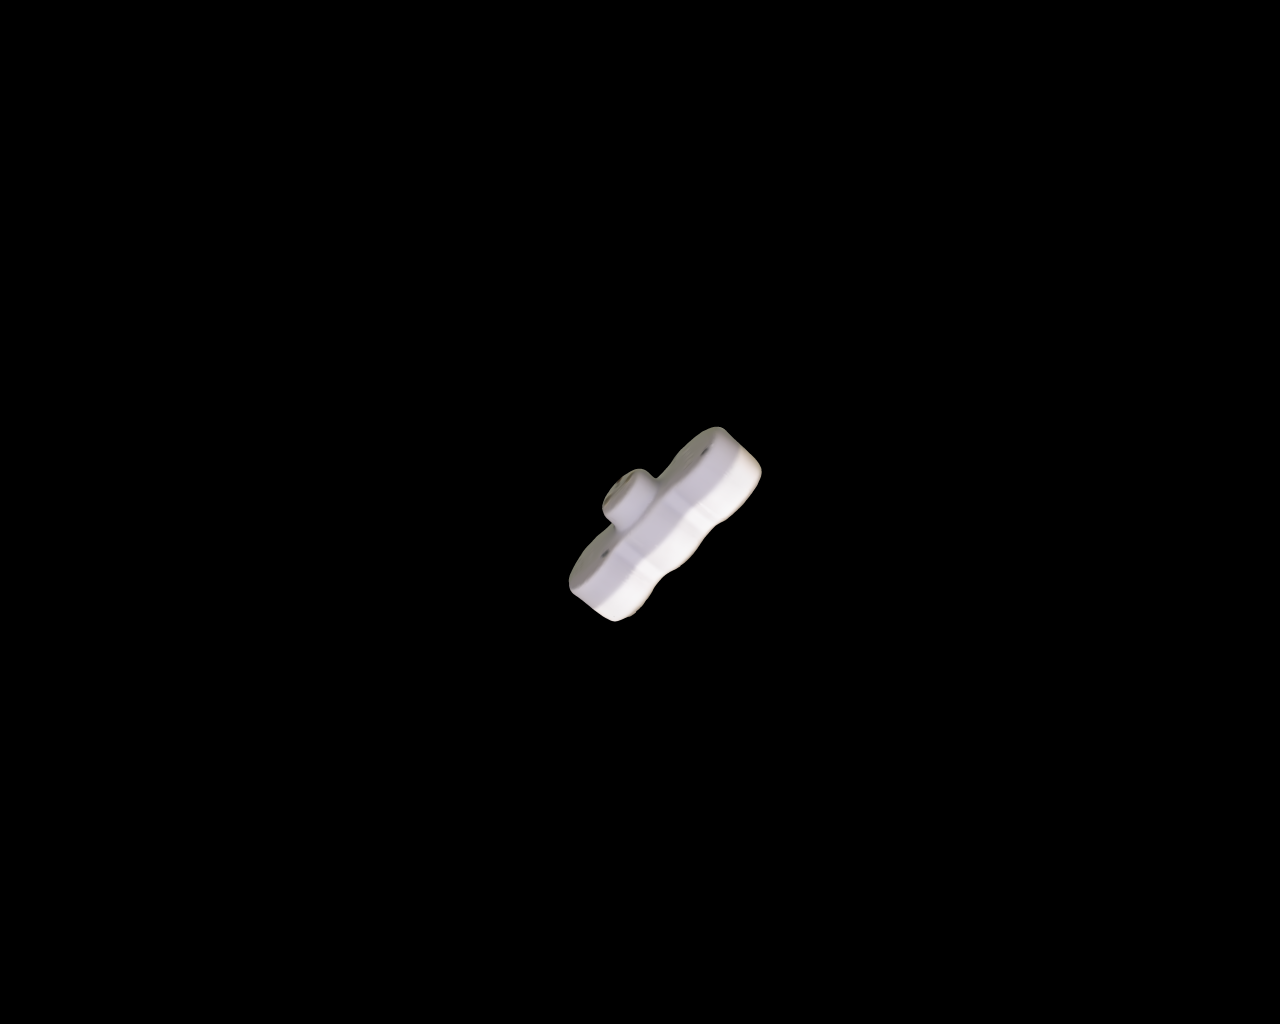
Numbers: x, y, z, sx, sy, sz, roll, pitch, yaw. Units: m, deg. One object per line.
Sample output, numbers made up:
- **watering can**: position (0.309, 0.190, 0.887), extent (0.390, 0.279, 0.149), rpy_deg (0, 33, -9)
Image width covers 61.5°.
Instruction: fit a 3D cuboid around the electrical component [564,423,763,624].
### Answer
- **electrical component**: position (0.001, -0.003, 0.650), extent (0.073, 0.138, 0.052), rpy_deg (41, 15, -14)
